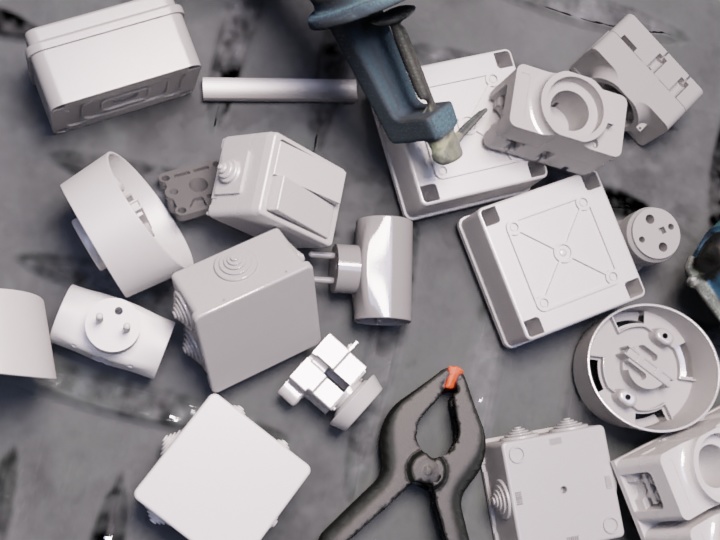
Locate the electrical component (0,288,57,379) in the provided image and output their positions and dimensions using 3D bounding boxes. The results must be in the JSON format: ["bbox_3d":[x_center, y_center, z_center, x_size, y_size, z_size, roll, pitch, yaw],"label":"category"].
[{"bbox_3d":[-0.253,0.048,0.711,0.099,0.099,0.064,-4,75,-14],"label":"electrical component"}]

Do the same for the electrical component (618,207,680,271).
[{"bbox_3d":[0.222,-0.023,0.854,0.045,0.055,0.045,2,79,-13],"label":"electrical component"}]

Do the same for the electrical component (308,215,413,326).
[{"bbox_3d":[0.000,0.000,0.805,0.079,0.044,0.077,4,79,-12],"label":"electrical component"}]

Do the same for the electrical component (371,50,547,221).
[{"bbox_3d":[0.075,-0.104,0.834,0.109,0.056,0.108,-14,83,-15],"label":"electrical component"}]

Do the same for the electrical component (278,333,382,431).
[{"bbox_3d":[-0.017,0.084,0.786,0.055,0.048,0.066,42,74,5],"label":"electrical component"}]

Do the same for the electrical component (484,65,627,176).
[{"bbox_3d":[0.146,-0.111,0.792,0.089,0.056,0.050,15,74,-14],"label":"electrical component"}]

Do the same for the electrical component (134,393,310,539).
[{"bbox_3d":[-0.098,0.148,0.753,0.100,0.048,0.099,39,74,-4],"label":"electrical component"}]

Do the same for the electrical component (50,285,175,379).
[{"bbox_3d":[-0.170,0.040,0.740,0.077,0.079,0.043,21,75,-8],"label":"electrical component"}]

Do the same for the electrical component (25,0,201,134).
[{"bbox_3d":[-0.178,-0.149,0.774,0.113,0.078,0.057,-20,88,-16],"label":"electrical component"}]

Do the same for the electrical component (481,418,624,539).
[{"bbox_3d":[0.144,0.164,0.806,0.100,0.048,0.099,-8,82,-15],"label":"electrical component"}]

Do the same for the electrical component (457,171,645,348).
[{"bbox_3d":[0.147,-0.009,0.834,0.109,0.056,0.108,-19,85,-16],"label":"electrical component"}]

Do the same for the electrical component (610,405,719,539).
[{"bbox_3d":[0.293,0.158,0.811,0.186,0.060,0.105,-18,85,-30],"label":"electrical component"}]

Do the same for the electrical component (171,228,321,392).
[{"bbox_3d":[-0.080,0.027,0.755,0.100,0.099,0.048,-25,53,-17],"label":"electrical component"}]

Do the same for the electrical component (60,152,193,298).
[{"bbox_3d":[-0.162,-0.032,0.748,0.064,0.099,0.099,-30,88,-10],"label":"electrical component"}]

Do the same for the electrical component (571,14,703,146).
[{"bbox_3d":[0.223,-0.152,0.880,0.056,0.050,0.089,-44,92,-17],"label":"electrical component"}]

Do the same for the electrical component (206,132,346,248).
[{"bbox_3d":[-0.060,-0.058,0.770,0.096,0.061,0.061,25,71,-48],"label":"electrical component"}]

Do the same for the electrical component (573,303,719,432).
[{"bbox_3d":[0.218,0.076,0.830,0.099,0.064,0.099,2,80,-13],"label":"electrical component"}]
